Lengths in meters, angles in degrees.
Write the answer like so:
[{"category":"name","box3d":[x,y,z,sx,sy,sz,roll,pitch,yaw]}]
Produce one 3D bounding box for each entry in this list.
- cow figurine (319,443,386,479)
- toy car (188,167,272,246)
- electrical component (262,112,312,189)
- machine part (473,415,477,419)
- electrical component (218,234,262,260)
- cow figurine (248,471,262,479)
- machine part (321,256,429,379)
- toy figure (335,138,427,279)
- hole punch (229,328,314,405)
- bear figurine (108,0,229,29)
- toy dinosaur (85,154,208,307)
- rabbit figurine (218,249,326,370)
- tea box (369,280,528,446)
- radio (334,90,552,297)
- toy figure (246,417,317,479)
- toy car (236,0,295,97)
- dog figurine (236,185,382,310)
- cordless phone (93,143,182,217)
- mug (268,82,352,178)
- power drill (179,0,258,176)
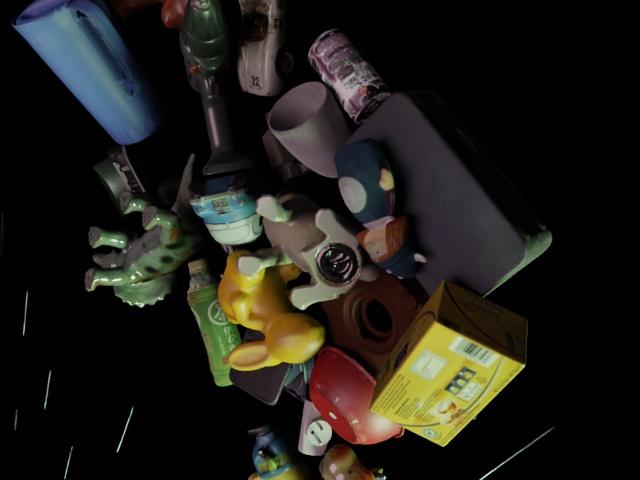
[{"category":"cow figurine","box3d":[0.041,0.400,0.815,0.127,0.085,0.194,4,109,43]},{"category":"toy car","box3d":[-0.118,-0.044,0.753,0.109,0.162,0.102,-11,101,4]},{"category":"electrical component","box3d":[-0.044,-0.128,0.741,0.078,0.045,0.102,148,102,-73]},{"category":"machine part","box3d":[0.170,0.159,0.641,0.084,0.039,0.138,43,132,35]},{"category":"electrical component","box3d":[-0.128,0.008,0.857,0.075,0.048,0.119,48,161,23]},{"category":"cow figurine","box3d":[-0.113,0.508,1.016,0.098,0.068,0.167,-6,99,51]},{"category":"machine part","box3d":[0.078,0.097,0.693,0.180,0.056,0.179,18,116,40]},{"category":"toy figure","box3d":[0.060,-0.027,0.564,0.064,0.058,0.154,-172,61,-84]},{"category":"hole punch","box3d":[-0.066,0.192,0.856,0.142,0.092,0.115,19,87,41]},{"category":"bear figurine","box3d":[-0.221,-0.347,0.777,0.196,0.132,0.120,52,163,22]},{"category":"toy dinosaur","box3d":[-0.276,0.001,0.942,0.405,0.192,0.131,-31,65,30]},{"category":"rabbit figurine","box3d":[-0.070,0.113,0.758,0.173,0.122,0.162,38,104,28]},{"category":"tea box","box3d":[0.131,0.133,0.566,0.098,0.068,0.169,27,131,2]},{"category":"radio","box3d":[0.128,-0.045,0.584,0.229,0.073,0.131,54,133,13]},{"category":"toy figure","box3d":[-0.059,0.393,0.911,0.089,0.082,0.180,-30,81,47]},{"category":"toy car","box3d":[-0.074,-0.290,0.699,0.074,0.056,0.201,19,117,38]},{"category":"dog figurine","box3d":[-0.002,-0.006,0.684,0.172,0.190,0.121,32,107,2]},{"category":"cordless phone","box3d":[-0.294,-0.114,0.951,0.184,0.089,0.146,-5,118,35]},{"category":"mug","box3d":[-0.010,-0.126,0.662,0.110,0.081,0.107,11,152,44]},{"category":"power drill","box3d":[-0.141,-0.189,0.712,0.232,0.086,0.207,-164,57,-77]}]
